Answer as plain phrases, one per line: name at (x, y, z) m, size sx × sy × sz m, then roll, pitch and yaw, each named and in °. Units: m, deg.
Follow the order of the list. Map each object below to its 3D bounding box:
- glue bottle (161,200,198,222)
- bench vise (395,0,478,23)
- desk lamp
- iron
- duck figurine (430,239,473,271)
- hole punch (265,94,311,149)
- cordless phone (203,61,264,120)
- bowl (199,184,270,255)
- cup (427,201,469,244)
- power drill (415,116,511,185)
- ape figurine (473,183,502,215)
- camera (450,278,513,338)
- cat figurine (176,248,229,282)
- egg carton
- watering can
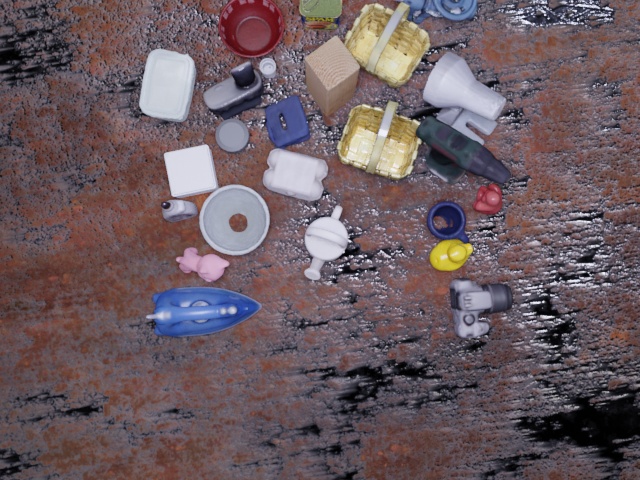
glue bottle at (-0.338, -0.073, 1.330) m, size 0.078 × 0.173 × 0.037 m, roll -13°, pitch 87°, yaw -1°
bench vise at (0.283, -0.571, 1.339) m, size 0.207 × 0.219 × 0.121 m, roll -17°, pitch 87°, yaw -1°
desk lamp at (0.335, -0.319, 1.328) m, size 0.203 × 0.213 × 0.118 m, roll 35°, pitch 87°, yaw 2°
iron at (-0.270, 0.166, 1.333) m, size 0.258 × 0.141 × 0.119 m, roll -5°, pitch 87°, yaw -1°
duck figurine at (0.318, 0.035, 1.372) m, size 0.104 × 0.086 × 0.077 m, roll -21°, pitch 87°, yaw -1°
hole punch at (-0.080, -0.282, 1.385) m, size 0.101 × 0.091 × 0.109 m, roll -18°, pitch 87°, yaw -1°
cordless phone at (-0.209, -0.364, 1.342) m, size 0.147 × 0.185 × 0.094 m, roll -31°, pitch 87°, yaw -2°
bowl at (-0.201, -0.046, 1.379) m, size 0.167 × 0.074 × 0.167 m, roll 0°, pitch 87°, yaw 0°
cup at (0.305, -0.034, 1.372) m, size 0.118 × 0.095 × 0.092 m, roll 45°, pitch 88°, yaw 2°
power drill at (0.318, -0.192, 1.324) m, size 0.229 × 0.208 × 0.076 m, roll 36°, pitch 87°, yaw 2°
ape figurine at (0.409, -0.098, 1.377) m, size 0.078 × 0.092 × 0.076 m, roll -32°, pitch 87°, yaw -2°
camera at (0.386, 0.158, 1.359) m, size 0.137 × 0.101 × 0.143 m, roll -5°, pitch 87°, yaw 0°
cat figurine at (-0.277, 0.060, 1.351) m, size 0.128 × 0.117 × 0.067 m, roll 16°, pitch 87°, yaw 1°
egg carton at (-0.060, -0.157, 1.389) m, size 0.150 × 0.069 × 0.107 m, roll 13°, pitch 87°, yaw 0°
watering can at (0.014, 0.005, 1.318) m, size 0.101 × 0.194 × 0.173 m, roll 0°, pitch 87°, yaw 0°
